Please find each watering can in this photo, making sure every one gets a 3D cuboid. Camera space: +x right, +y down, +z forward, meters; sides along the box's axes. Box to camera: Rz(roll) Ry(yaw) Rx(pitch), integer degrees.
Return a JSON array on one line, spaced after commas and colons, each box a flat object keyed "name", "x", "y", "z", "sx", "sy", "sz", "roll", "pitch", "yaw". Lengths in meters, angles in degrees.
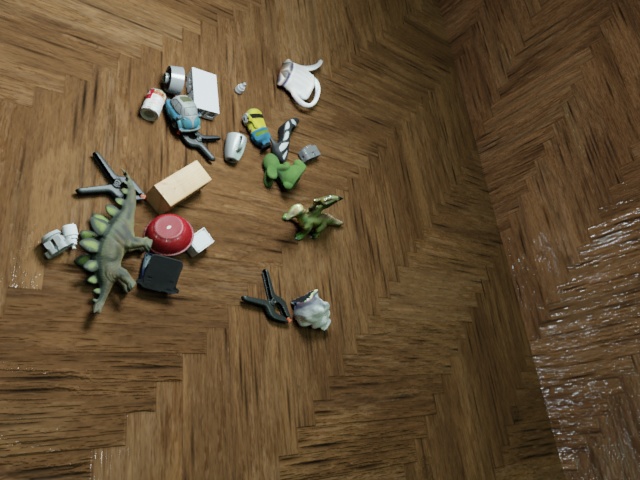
[{"name": "watering can", "x": -0.088, "y": -0.776, "z": 2.440, "sx": 0.222, "sy": 0.102, "sz": 0.356, "roll": 27, "pitch": 53, "yaw": -28}]

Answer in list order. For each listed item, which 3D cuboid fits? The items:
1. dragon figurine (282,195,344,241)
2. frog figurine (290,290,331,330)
[{"name": "dragon figurine", "x": 0.006, "y": -0.105, "z": 2.081, "sx": 0.412, "sy": 0.239, "sz": 0.123, "roll": -9, "pitch": 71, "yaw": -42}, {"name": "frog figurine", "x": -0.022, "y": 0.283, "z": 1.937, "sx": 0.138, "sy": 0.123, "sz": 0.158, "roll": -31, "pitch": 101, "yaw": -13}]
